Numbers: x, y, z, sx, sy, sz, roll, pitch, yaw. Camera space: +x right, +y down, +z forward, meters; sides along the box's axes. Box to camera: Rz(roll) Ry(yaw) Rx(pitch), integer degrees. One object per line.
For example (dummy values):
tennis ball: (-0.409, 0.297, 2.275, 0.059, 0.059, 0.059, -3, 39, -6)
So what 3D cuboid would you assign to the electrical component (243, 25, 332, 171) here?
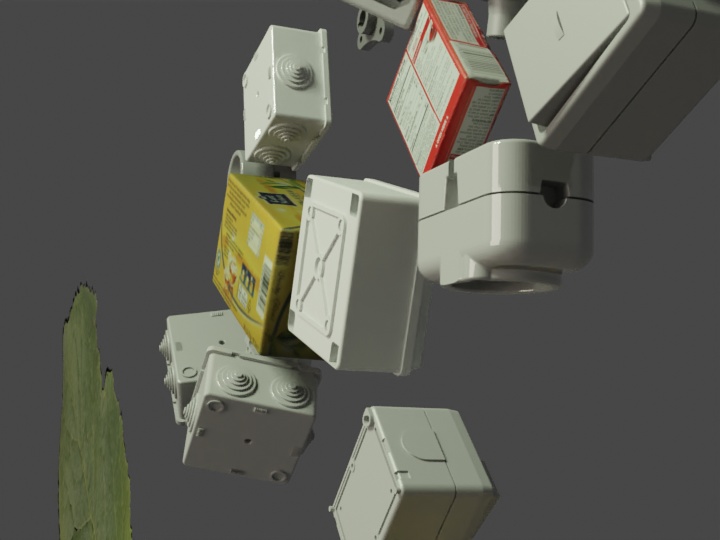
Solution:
electrical component: (-0.061, -0.139, 0.873, 0.100, 0.048, 0.099, 136, 134, -60)

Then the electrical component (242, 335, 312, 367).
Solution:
electrical component: (-0.065, 0.067, 0.842, 0.040, 0.046, 0.040, -175, 90, -69)

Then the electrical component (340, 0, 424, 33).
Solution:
electrical component: (0.027, -0.182, 0.649, 0.065, 0.047, 0.077, -66, -7, 12)

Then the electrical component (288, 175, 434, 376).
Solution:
electrical component: (0.000, 0.000, 0.673, 0.109, 0.056, 0.108, -152, 68, -67)

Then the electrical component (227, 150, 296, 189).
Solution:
electrical component: (-0.086, -0.076, 0.923, 0.055, 0.047, 0.055, -175, 90, -69)

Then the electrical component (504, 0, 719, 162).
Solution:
electrical component: (0.104, -0.096, 0.417, 0.096, 0.061, 0.061, 123, 145, -51)

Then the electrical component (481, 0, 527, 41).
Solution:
electrical component: (0.075, -0.145, 0.529, 0.043, 0.043, 0.062, -156, 71, -68)

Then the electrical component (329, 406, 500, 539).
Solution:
electrical component: (0.027, 0.127, 0.569, 0.061, 0.061, 0.096, -112, 34, -50)

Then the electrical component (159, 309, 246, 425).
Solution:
electrical component: (-0.115, 0.077, 0.899, 0.099, 0.100, 0.048, -111, 20, -49)

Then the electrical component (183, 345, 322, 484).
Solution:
electrical component: (-0.082, 0.111, 0.807, 0.048, 0.100, 0.099, -90, 18, -50)

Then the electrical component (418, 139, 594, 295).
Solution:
electrical component: (0.067, -0.021, 0.507, 0.095, 0.054, 0.059, 162, 111, -67)
